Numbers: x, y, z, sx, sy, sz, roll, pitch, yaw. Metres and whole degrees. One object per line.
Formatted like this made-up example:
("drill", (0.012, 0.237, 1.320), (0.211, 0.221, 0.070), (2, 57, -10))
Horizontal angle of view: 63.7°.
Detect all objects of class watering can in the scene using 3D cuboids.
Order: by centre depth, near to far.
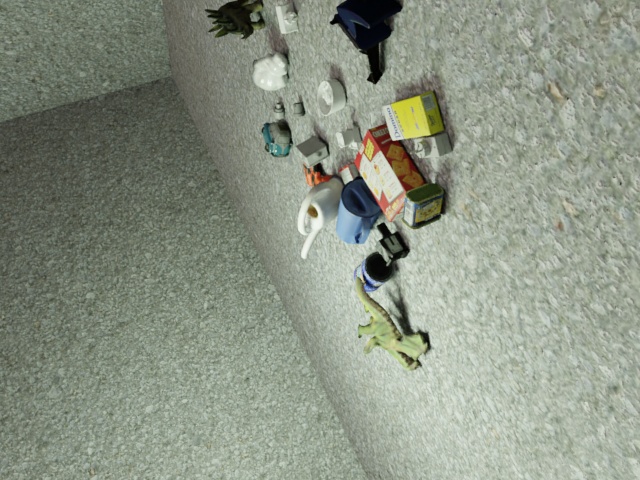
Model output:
("watering can", (0.005, -0.089, 1.758), (0.105, 0.227, 0.339), (38, 150, 21))

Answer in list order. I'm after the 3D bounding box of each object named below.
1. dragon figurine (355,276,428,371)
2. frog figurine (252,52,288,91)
("dragon figurine", (0.244, 0.294, 1.684), (0.243, 0.124, 0.401), (12, 137, 31))
("frog figurine", (-0.166, -0.598, 1.834), (0.135, 0.124, 0.160), (40, 166, -30))
